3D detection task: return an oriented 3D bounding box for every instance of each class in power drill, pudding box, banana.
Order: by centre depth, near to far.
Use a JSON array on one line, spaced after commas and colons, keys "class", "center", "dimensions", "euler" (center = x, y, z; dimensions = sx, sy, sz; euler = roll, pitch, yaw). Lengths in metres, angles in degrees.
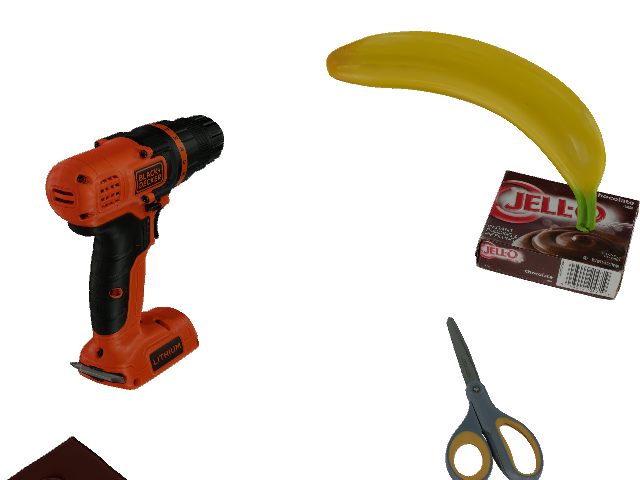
[{"class": "banana", "center": [0.097, -0.085, 0.644], "dimensions": [0.198, 0.069, 0.037], "euler": [34, -5, 18]}, {"class": "power drill", "center": [-0.133, 0.005, 0.817], "dimensions": [0.057, 0.188, 0.184], "euler": [11, 23, 28]}, {"class": "pudding box", "center": [0.189, -0.006, 0.851], "dimensions": [0.113, 0.039, 0.090], "euler": [16, 46, 13]}]

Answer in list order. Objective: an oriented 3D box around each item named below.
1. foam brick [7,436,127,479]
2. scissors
[{"class": "foam brick", "center": [-0.102, 0.136, 0.469], "dimensions": [0.078, 0.051, 0.052], "euler": [28, 45, 35]}, {"class": "scissors", "center": [0.136, 0.159, 1.020], "dimensions": [0.096, 0.016, 0.202], "euler": [-23, 47, -14]}]
